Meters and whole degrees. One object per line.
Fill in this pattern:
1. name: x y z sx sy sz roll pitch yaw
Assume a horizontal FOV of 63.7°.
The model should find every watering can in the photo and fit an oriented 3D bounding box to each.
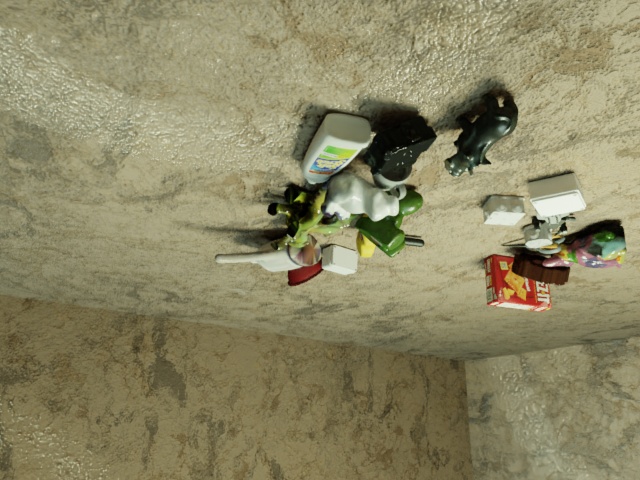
1. watering can: -0.142 0.047 1.630 0.223 0.104 0.348 -12 -7 36

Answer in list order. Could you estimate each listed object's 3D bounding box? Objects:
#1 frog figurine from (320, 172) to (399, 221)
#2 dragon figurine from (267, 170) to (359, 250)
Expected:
1. frog figurine: 0.097 -0.100 1.166 0.158 0.125 0.135 -10 -31 31
2. dragon figurine: 0.004 -0.071 1.407 0.243 0.124 0.404 -2 -23 -44
